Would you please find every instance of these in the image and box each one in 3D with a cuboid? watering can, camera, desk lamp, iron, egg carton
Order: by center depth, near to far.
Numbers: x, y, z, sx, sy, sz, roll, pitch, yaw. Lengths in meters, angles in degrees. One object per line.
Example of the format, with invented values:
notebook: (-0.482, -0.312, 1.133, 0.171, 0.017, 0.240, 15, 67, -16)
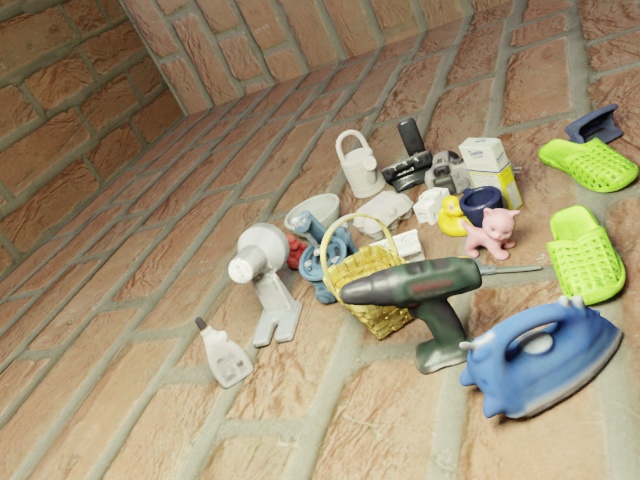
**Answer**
iron: (0.329, 0.152, 0.858, 0.258, 0.142, 0.118, -28, 27, -3)
desk lamp: (-0.123, 0.092, 1.283, 0.117, 0.214, 0.203, -17, 29, 19)
egg carton: (0.162, -0.066, 1.461, 0.150, 0.069, 0.107, -36, 29, -17)
camera: (0.344, -0.190, 1.482, 0.143, 0.101, 0.137, -14, 30, 23)
watering can: (0.115, -0.225, 1.642, 0.172, 0.194, 0.101, 9, 44, 49)

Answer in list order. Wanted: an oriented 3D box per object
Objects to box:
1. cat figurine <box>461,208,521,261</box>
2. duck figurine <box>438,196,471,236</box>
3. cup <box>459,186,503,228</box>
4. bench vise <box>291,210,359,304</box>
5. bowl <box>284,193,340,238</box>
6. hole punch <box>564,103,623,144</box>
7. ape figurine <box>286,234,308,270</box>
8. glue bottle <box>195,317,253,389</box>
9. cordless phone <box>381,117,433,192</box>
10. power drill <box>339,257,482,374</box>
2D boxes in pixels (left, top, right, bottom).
cat figurine: (0.348, -0.023, 1.171, 0.127, 0.118, 0.067, 1, 39, 42)
duck figurine: (0.305, -0.063, 1.313, 0.077, 0.086, 0.104, -34, 28, -12)
cup: (0.355, -0.062, 1.257, 0.091, 0.095, 0.117, -29, 27, -3)
bench vise: (0.001, 0.008, 1.310, 0.121, 0.220, 0.207, -19, 29, 16)
bowl: (-0.010, -0.054, 1.587, 0.167, 0.075, 0.167, -21, 28, 12)
hole punch: (0.650, -0.279, 1.377, 0.108, 0.091, 0.101, -27, 27, -1)
ape figurine: (-0.066, 0.027, 1.476, 0.078, 0.092, 0.075, -40, 30, -23)
glue bottle: (-0.207, 0.223, 1.174, 0.078, 0.173, 0.037, -31, 28, -8)
cordless phone: (0.227, -0.240, 1.579, 0.147, 0.185, 0.094, -24, 28, 6)
power drill: (0.172, 0.124, 0.972, 0.229, 0.209, 0.075, -22, 28, 9)
